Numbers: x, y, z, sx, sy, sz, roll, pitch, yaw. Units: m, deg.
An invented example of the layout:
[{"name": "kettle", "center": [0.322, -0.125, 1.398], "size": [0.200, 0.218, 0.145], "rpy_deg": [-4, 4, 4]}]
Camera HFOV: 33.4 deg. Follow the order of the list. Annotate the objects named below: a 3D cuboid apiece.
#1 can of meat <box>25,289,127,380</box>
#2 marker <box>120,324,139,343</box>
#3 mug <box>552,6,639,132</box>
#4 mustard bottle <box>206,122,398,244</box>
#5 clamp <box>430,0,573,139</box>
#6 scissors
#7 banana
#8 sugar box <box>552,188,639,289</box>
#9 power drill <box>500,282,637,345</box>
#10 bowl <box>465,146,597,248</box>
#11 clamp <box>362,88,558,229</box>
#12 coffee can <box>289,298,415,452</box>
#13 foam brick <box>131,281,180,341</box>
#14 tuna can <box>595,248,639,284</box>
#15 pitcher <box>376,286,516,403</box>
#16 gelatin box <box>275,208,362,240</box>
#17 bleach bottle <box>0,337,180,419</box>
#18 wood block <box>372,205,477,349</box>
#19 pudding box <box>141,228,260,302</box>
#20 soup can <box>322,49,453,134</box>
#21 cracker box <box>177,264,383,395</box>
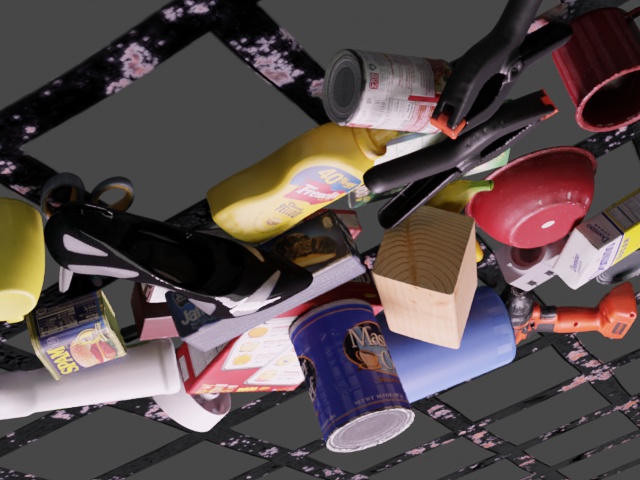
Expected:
[{"name": "can of meat", "center": [-0.267, 0.104, 1.176], "size": [0.084, 0.057, 0.102], "rpy_deg": [-18, 152, -6]}, {"name": "marker", "center": [-0.179, 0.092, 1.241], "size": [0.121, 0.020, 0.020], "rpy_deg": [-22, 151, 7]}, {"name": "mug", "center": [0.273, -0.167, 0.984], "size": [0.093, 0.081, 0.117], "rpy_deg": [5, 143, -35]}, {"name": "mustard bottle", "center": [-0.009, -0.064, 1.022], "size": [0.192, 0.058, 0.096], "rpy_deg": [-29, 151, 24]}, {"name": "clamp", "center": [0.157, -0.164, 0.913], "size": [0.171, 0.039, 0.120], "rpy_deg": [-47, 143, -15]}, {"name": "scissors", "center": [-0.225, -0.007, 1.051], "size": [0.096, 0.016, 0.202], "rpy_deg": [-12, 151, -10]}, {"name": "banana", "center": [0.152, -0.020, 1.197], "size": [0.070, 0.037, 0.198], "rpy_deg": [17, 160, 12]}, {"name": "sugar box", "center": [0.365, -0.014, 1.276], "size": [0.176, 0.048, 0.093], "rpy_deg": [-32, 156, -25]}, {"name": "power drill", "center": [0.329, 0.096, 1.456], "size": [0.187, 0.057, 0.184], "rpy_deg": [-2, 158, 2]}, {"name": "bowl", "center": [0.251, -0.038, 1.221], "size": [0.162, 0.055, 0.162], "rpy_deg": [-14, 150, -8]}, {"name": "clamp", "center": [0.134, -0.080, 1.050], "size": [0.210, 0.036, 0.164], "rpy_deg": [-29, 166, -6]}, {"name": "coffee can", "center": [0.034, 0.151, 1.194], "size": [0.102, 0.140, 0.103], "rpy_deg": [-15, 150, -9]}, {"name": "foam brick", "center": [-0.165, 0.074, 1.184], "size": [0.078, 0.053, 0.051], "rpy_deg": [-6, 148, -22]}, {"name": "tuna can", "center": [0.405, 0.023, 1.432], "size": [0.086, 0.034, 0.086], "rpy_deg": [-14, 151, -8]}, {"name": "pitcher", "center": [0.125, 0.144, 1.406], "size": [0.242, 0.149, 0.145], "rpy_deg": [-17, 136, -8]}, {"name": "gelatin box", "center": [-0.008, 0.002, 1.170], "size": [0.073, 0.030, 0.089], "rpy_deg": [3, 144, -33]}, {"name": "bleach bottle", "center": [-0.293, 0.168, 1.247], "size": [0.250, 0.068, 0.103], "rpy_deg": [-10, 176, -11]}, {"name": "wood block", "center": [0.122, 0.044, 1.203], "size": [0.090, 0.090, 0.206], "rpy_deg": [15, 162, 15]}, {"name": "pudding box", "center": [-0.128, 0.026, 1.137], "size": [0.113, 0.039, 0.090], "rpy_deg": [-6, 148, -25]}, {"name": "soup can", "center": [0.062, -0.131, 0.943], "size": [0.102, 0.068, 0.069], "rpy_deg": [1, 146, -30]}, {"name": "cracker box", "center": [-0.053, 0.106, 1.283], "size": [0.163, 0.072, 0.214], "rpy_deg": [4, 143, -36]}]
